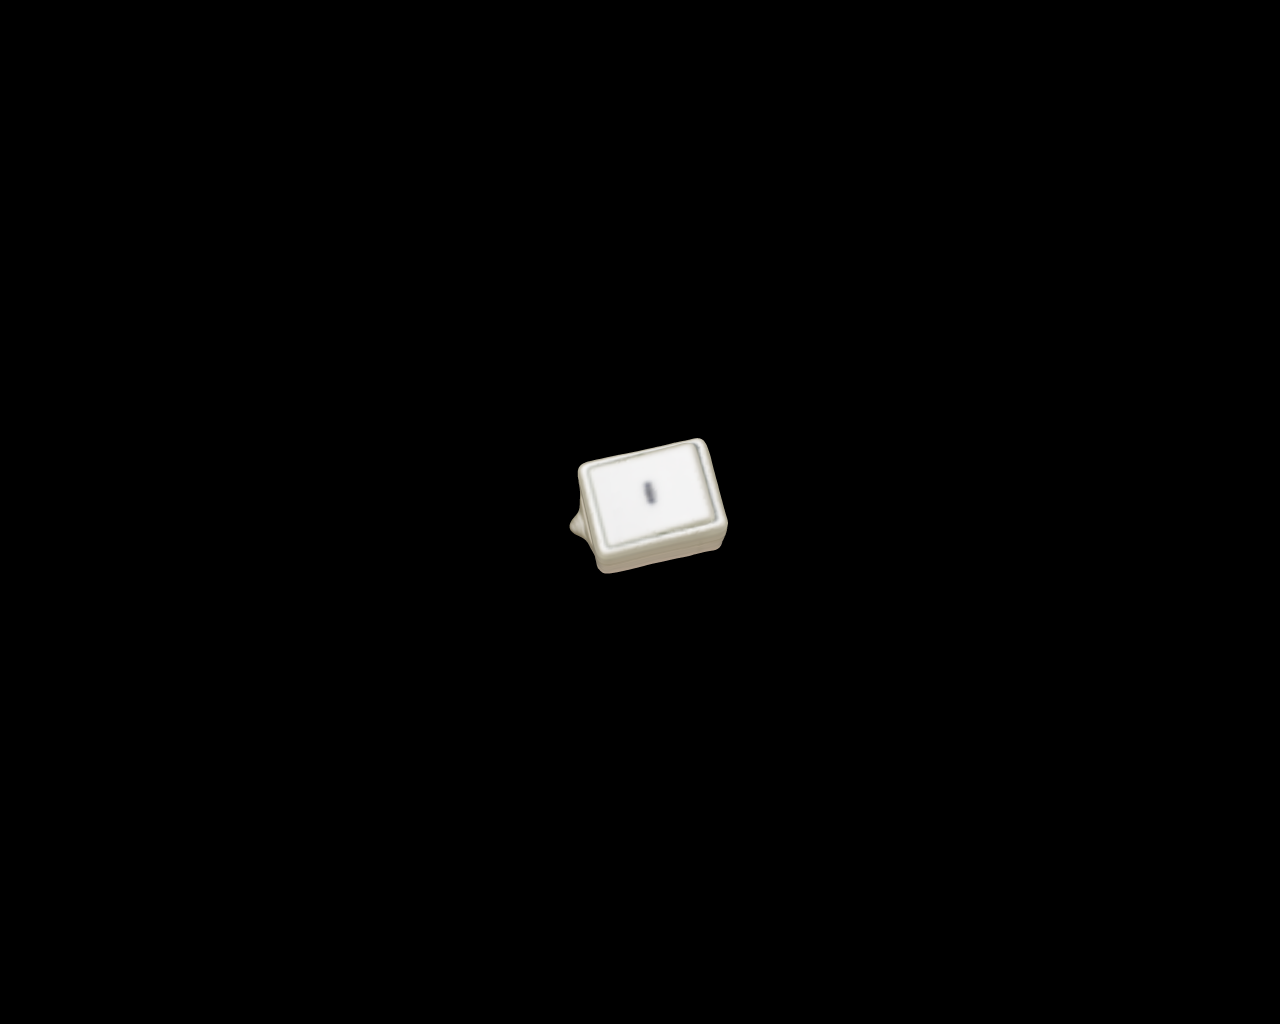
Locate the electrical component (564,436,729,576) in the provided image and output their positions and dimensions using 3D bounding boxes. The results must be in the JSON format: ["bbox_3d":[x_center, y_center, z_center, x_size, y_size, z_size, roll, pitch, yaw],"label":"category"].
[{"bbox_3d":[0.001,-0.003,0.650,0.096,0.062,0.061,-13,-15,-3],"label":"electrical component"}]
